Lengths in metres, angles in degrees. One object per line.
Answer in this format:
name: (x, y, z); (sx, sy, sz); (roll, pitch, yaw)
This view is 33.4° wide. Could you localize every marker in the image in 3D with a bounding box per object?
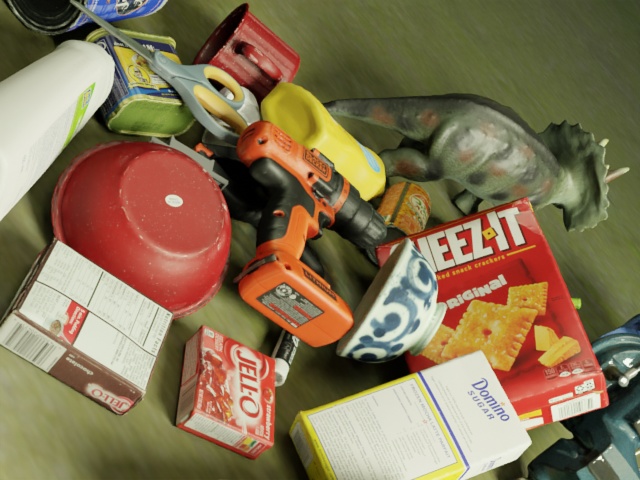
marker: (-0.025, 0.083, 0.937); (0.020, 0.020, 0.121); (38, 33, -11)

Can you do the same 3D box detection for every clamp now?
clamp: (-0.052, -0.043, 1.031); (0.171, 0.039, 0.120); (41, 31, -15)

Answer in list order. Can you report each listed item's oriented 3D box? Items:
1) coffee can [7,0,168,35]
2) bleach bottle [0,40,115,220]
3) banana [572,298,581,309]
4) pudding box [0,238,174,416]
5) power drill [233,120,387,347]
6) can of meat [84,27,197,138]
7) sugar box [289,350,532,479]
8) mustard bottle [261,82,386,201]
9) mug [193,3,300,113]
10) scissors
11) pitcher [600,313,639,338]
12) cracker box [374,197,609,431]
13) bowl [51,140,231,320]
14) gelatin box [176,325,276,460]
coffee can: (-0.219, -0.257, 1.022); (0.103, 0.103, 0.140); (48, 33, 5)
bleach bottle: (-0.226, -0.092, 0.844); (0.068, 0.103, 0.250); (30, 30, -3)
banana: (0.210, 0.076, 1.172); (0.197, 0.070, 0.037); (-14, 100, -47)
pudding box: (-0.170, 0.063, 0.782); (0.113, 0.039, 0.090); (36, 33, -17)
power drill: (-0.006, 0.001, 0.963); (0.184, 0.057, 0.187); (36, 36, -30)
can of meat: (-0.168, -0.145, 0.999); (0.101, 0.058, 0.084); (-1, 56, -48)
sugar box: (0.074, 0.161, 0.870); (0.176, 0.048, 0.093); (-14, 62, -24)
mustard bottle: (0.018, -0.088, 1.110); (0.096, 0.058, 0.191); (49, 8, 36)
mug: (-0.071, -0.185, 1.108); (0.081, 0.093, 0.117); (38, -6, -21)
scissors: (-0.138, -0.167, 0.985); (0.201, 0.016, 0.096); (43, 31, -16)
pitcher: (0.419, 0.198, 1.221); (0.148, 0.145, 0.243); (-12, 65, -39)
cracker box: (0.155, 0.077, 1.008); (0.072, 0.164, 0.214); (65, 8, -52)
bowl: (-0.130, -0.019, 0.860); (0.161, 0.055, 0.162); (17, 58, -30)
gelatin box: (-0.071, 0.118, 0.836); (0.073, 0.030, 0.089); (29, 36, -24)
